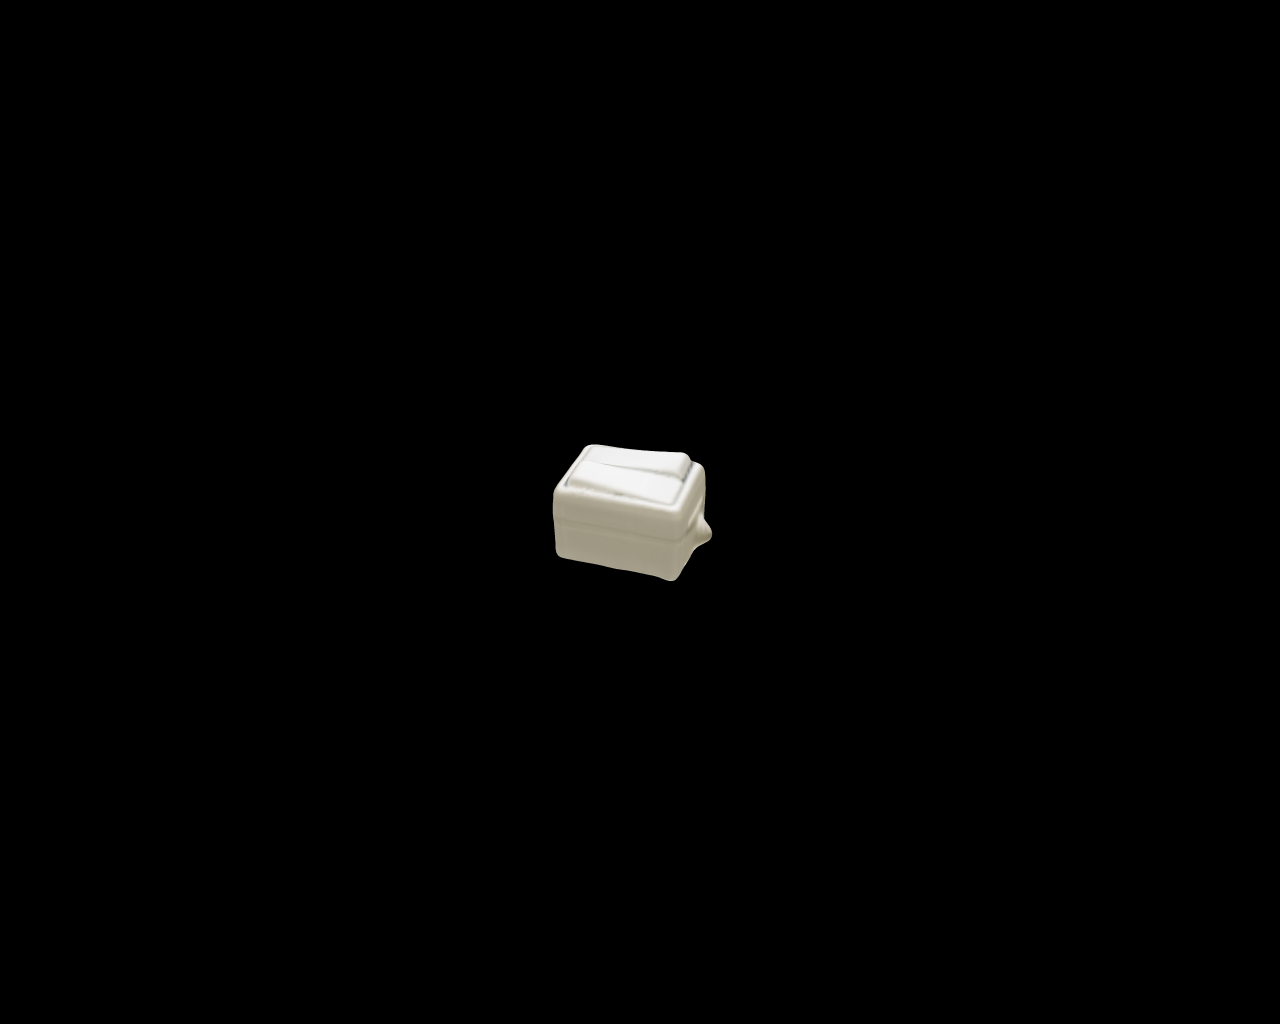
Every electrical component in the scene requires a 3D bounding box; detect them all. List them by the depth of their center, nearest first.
[{"bbox_3d":[0.001,-0.003,0.650,0.096,0.061,0.062,11,36,16],"label":"electrical component"}]
